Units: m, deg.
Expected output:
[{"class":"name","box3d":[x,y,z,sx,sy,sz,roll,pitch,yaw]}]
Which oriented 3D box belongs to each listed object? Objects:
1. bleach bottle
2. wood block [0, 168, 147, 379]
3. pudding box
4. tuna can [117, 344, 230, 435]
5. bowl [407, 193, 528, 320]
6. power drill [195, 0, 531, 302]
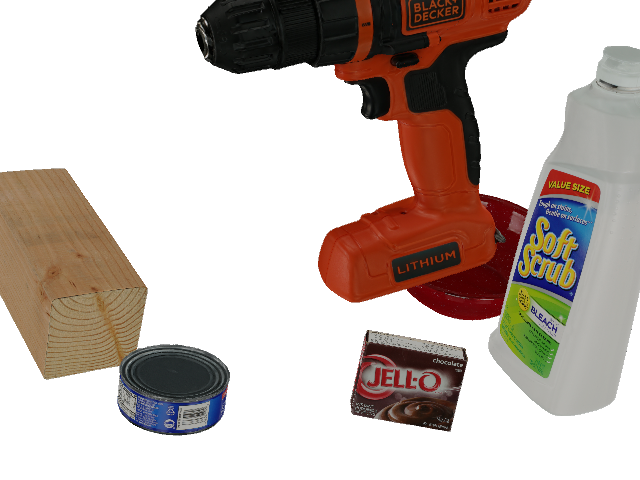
[{"class":"bleach bottle","box3d":[0.174,-0.009,0.711,0.068,0.251,0.103,-10,33,-21]},{"class":"wood block","box3d":[-0.249,0.024,1.005,0.090,0.091,0.206,-7,38,-33]},{"class":"pudding box","box3d":[0.096,0.152,1.158,0.113,0.090,0.039,9,22,-2]},{"class":"tuna can","box3d":[-0.115,0.116,0.833,0.086,0.034,0.086,8,22,-3]},{"class":"bowl","box3d":[0.131,0.021,0.952,0.162,0.055,0.162,2,36,-2]},{"class":"power drill","box3d":[0.030,-0.062,0.579,0.184,0.188,0.057,-15,32,-16]}]
